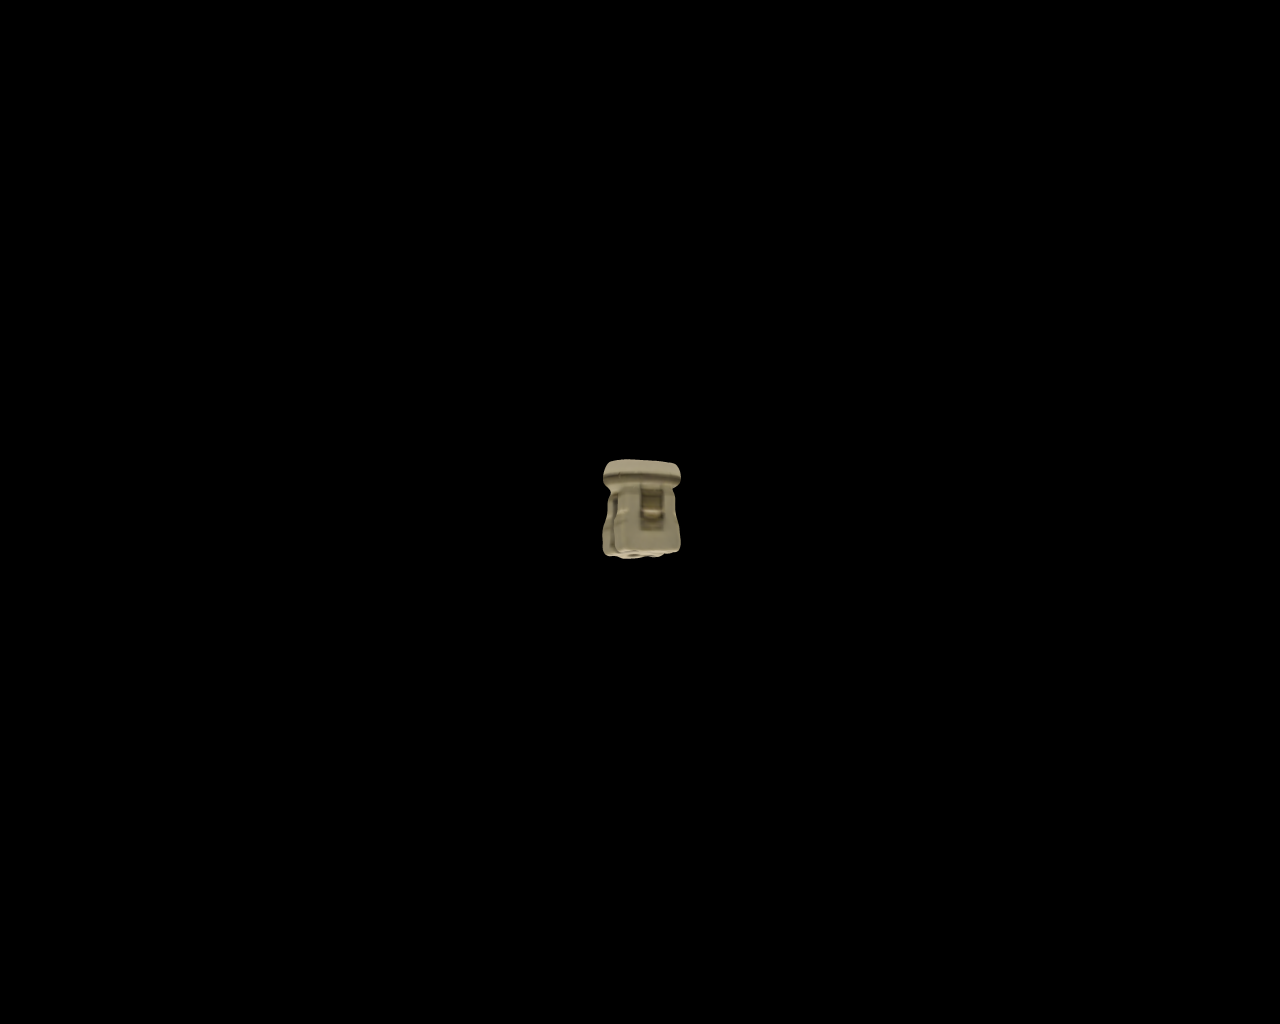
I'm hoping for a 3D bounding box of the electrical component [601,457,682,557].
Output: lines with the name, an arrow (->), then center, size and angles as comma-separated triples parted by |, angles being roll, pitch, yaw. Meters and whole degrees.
electrical component -> 0.001, -0.003, 0.650 | 0.048, 0.055, 0.066 | 2, -7, -19
